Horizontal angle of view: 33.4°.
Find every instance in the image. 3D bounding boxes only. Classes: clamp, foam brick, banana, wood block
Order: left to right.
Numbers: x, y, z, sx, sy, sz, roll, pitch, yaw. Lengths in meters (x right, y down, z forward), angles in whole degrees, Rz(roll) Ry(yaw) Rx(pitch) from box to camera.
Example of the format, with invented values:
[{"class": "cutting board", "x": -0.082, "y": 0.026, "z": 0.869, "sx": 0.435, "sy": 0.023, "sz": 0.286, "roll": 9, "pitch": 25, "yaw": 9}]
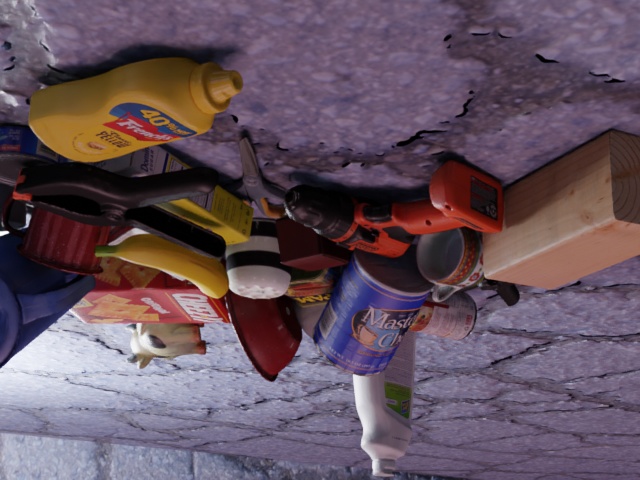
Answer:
[{"class": "clamp", "x": -0.187, "y": -0.032, "z": 1.029, "sx": 0.210, "sy": 0.036, "sz": 0.164, "roll": 6, "pitch": 154, "yaw": 8}, {"class": "banana", "x": -0.148, "y": 0.026, "z": 1.148, "sx": 0.070, "sy": 0.037, "sz": 0.197, "roll": -2, "pitch": 162, "yaw": 36}, {"class": "foam brick", "x": -0.008, "y": 0.001, "z": 1.196, "sx": 0.051, "sy": 0.053, "sz": 0.078, "roll": -13, "pitch": 166, "yaw": 23}, {"class": "clamp", "x": 0.203, "y": 0.046, "z": 1.343, "sx": 0.120, "sy": 0.039, "sz": 0.171, "roll": -2, "pitch": 156, "yaw": 0}, {"class": "wood block", "x": 0.256, "y": -0.023, "z": 1.058, "sx": 0.090, "sy": 0.090, "sz": 0.206, "roll": 11, "pitch": 159, "yaw": -23}]

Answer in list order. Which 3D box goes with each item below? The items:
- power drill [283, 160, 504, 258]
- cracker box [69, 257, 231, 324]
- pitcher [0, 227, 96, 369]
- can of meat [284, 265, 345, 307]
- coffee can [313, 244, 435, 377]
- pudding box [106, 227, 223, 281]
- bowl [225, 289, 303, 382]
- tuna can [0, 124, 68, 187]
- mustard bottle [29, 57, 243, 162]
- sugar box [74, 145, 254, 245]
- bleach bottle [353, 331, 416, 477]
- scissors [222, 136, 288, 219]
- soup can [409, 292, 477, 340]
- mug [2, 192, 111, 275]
[{"class": "power drill", "x": 0.080, "y": -0.033, "z": 1.106, "sx": 0.188, "sy": 0.057, "sz": 0.184, "roll": -11, "pitch": 161, "yaw": 42}, {"class": "cracker box", "x": -0.228, "y": 0.062, "z": 1.394, "sx": 0.214, "sy": 0.072, "sz": 0.164, "roll": -1, "pitch": 161, "yaw": 7}, {"class": "pitcher", "x": -0.332, "y": 0.054, "z": 1.177, "sx": 0.149, "sy": 0.145, "sz": 0.242, "roll": 36, "pitch": -164, "yaw": 1}, {"class": "can of meat", "x": -0.010, "y": 0.042, "z": 1.332, "sx": 0.102, "sy": 0.057, "sz": 0.083, "roll": -9, "pitch": 155, "yaw": 31}, {"class": "coffee can", "x": 0.063, "y": 0.077, "z": 1.263, "sx": 0.102, "sy": 0.103, "sz": 0.140, "roll": 10, "pitch": 127, "yaw": -21}, {"class": "pudding box", "x": -0.179, "y": 0.002, "z": 1.240, "sx": 0.113, "sy": 0.039, "sz": 0.090, "roll": 30, "pitch": 151, "yaw": -26}, {"class": "bowl", "x": -0.066, "y": 0.099, "z": 1.378, "sx": 0.055, "sy": 0.162, "sz": 0.162, "roll": -22, "pitch": 155, "yaw": 11}, {"class": "tuna can", "x": -0.291, "y": -0.081, "z": 1.047, "sx": 0.086, "sy": 0.034, "sz": 0.086, "roll": 2, "pitch": 161, "yaw": 1}, {"class": "mustard bottle", "x": -0.146, "y": -0.113, "z": 0.899, "sx": 0.192, "sy": 0.058, "sz": 0.096, "roll": -10, "pitch": 157, "yaw": 31}, {"class": "sugar box", "x": -0.159, "y": -0.044, "z": 1.093, "sx": 0.094, "sy": 0.048, "sz": 0.176, "roll": -12, "pitch": 151, "yaw": 37}, {"class": "bleach bottle", "x": 0.084, "y": 0.193, "z": 1.458, "sx": 0.102, "sy": 0.251, "sz": 0.068, "roll": 18, "pitch": 156, "yaw": -38}, {"class": "scissors", "x": -0.086, "y": -0.061, "z": 1.105, "sx": 0.096, "sy": 0.016, "sz": 0.201, "roll": -3, "pitch": 160, "yaw": 17}, {"class": "soup can", "x": 0.154, "y": 0.095, "z": 1.448, "sx": 0.102, "sy": 0.068, "sz": 0.069, "roll": 14, "pitch": 158, "yaw": -31}, {"class": "mug", "x": -0.272, "y": -0.020, "z": 1.116, "sx": 0.117, "sy": 0.081, "sz": 0.093, "roll": 17, "pitch": -173, "yaw": -10}]
